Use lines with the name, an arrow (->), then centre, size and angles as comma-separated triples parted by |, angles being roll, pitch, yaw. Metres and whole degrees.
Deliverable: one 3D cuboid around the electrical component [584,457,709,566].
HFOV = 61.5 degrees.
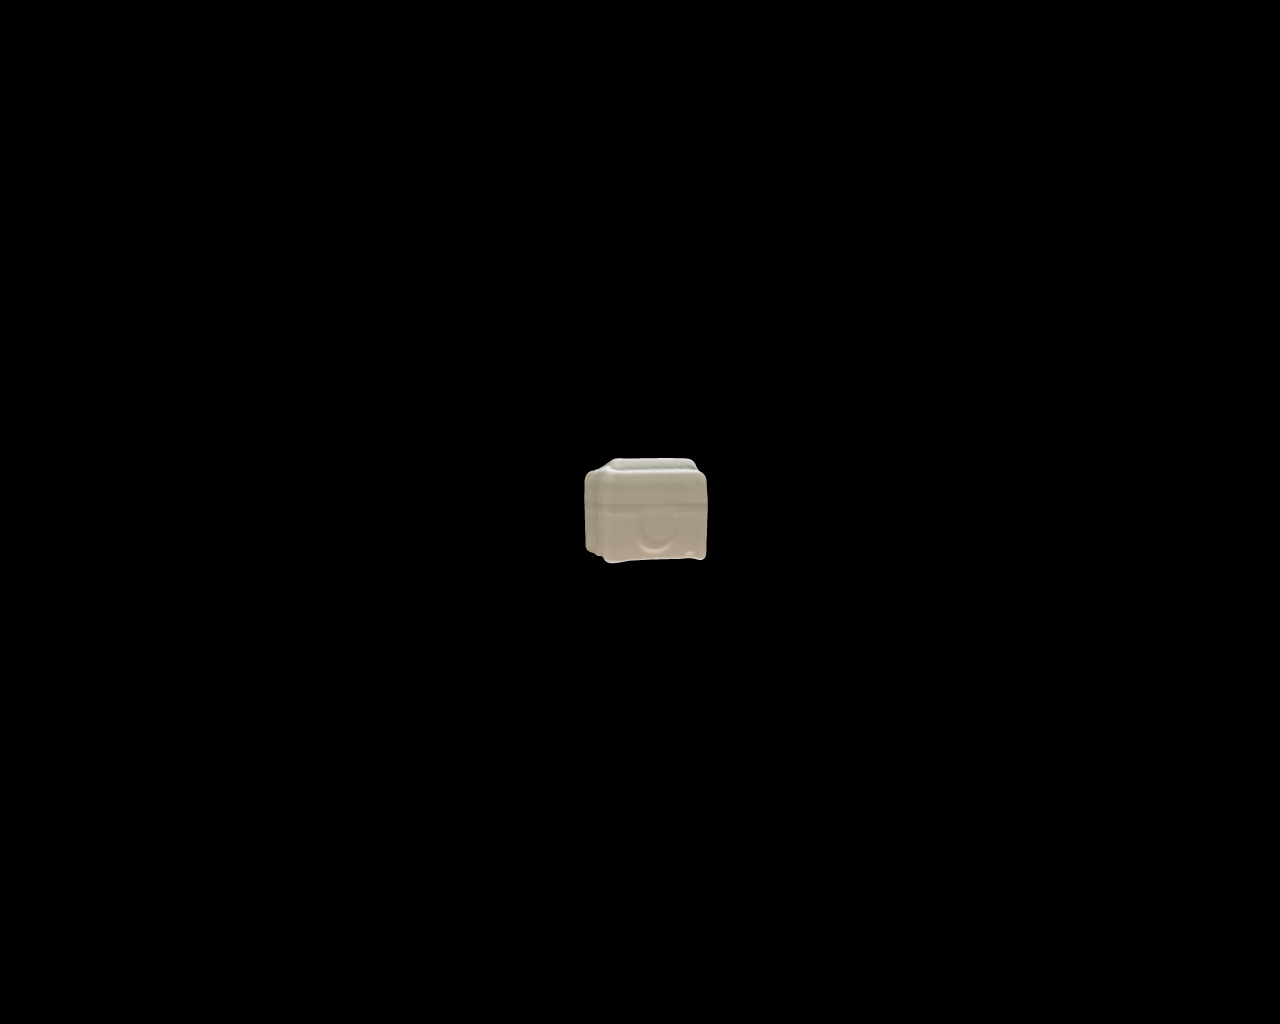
electrical component -> 0.001, -0.003, 0.650 | 0.062, 0.061, 0.096 | 0, 3, -11
